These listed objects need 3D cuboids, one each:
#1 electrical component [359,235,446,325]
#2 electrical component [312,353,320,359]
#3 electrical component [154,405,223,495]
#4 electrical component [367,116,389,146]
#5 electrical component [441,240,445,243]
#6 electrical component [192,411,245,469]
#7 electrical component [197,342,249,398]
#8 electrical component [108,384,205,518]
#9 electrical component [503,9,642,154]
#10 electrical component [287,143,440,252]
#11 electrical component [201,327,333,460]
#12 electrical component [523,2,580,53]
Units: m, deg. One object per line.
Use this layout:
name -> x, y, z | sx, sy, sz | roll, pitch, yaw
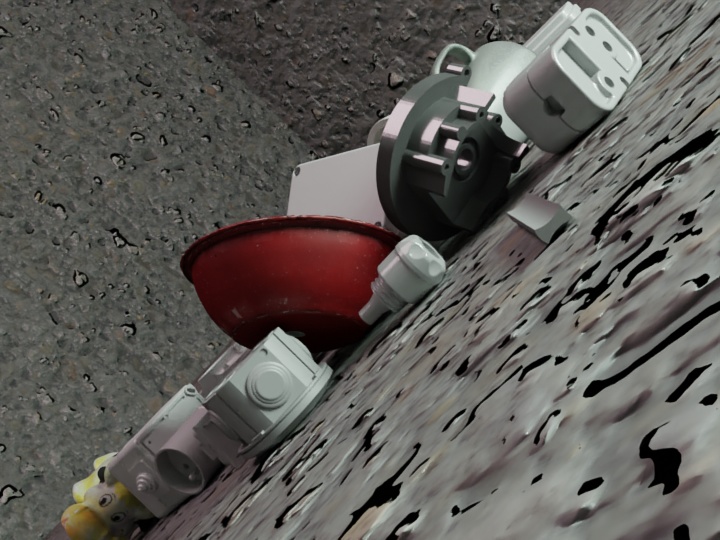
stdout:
electrical component -> 0.023, 0.009, 0.673 | 0.061, 0.035, 0.035 | -47, 3, 14
electrical component -> -0.052, 0.063, 0.879 | 0.040, 0.040, 0.046 | -43, 0, 36
electrical component -> -0.117, 0.130, 0.826 | 0.043, 0.043, 0.081 | -42, 5, 39
electrical component -> 0.069, -0.133, 1.190 | 0.060, 0.108, 0.108 | -40, 0, -36
electrical component -> 0.073, -0.067, 0.832 | 0.089, 0.050, 0.055 | -43, 5, 25
electrical component -> -0.085, 0.104, 0.766 | 0.081, 0.042, 0.064 | -48, 3, -42
electrical component -> -0.099, 0.095, 0.916 | 0.089, 0.056, 0.050 | -42, 5, 44
electrical component -> -0.154, 0.150, 0.861 | 0.061, 0.062, 0.096 | -42, 5, 39
electrical component -> 0.136, -0.120, 0.700 | 0.059, 0.054, 0.095 | -42, 5, 42
electrical component -> 0.002, -0.045, 0.796 | 0.113, 0.057, 0.078 | -9, 68, 44
electrical component -> -0.060, 0.079, 0.695 | 0.080, 0.051, 0.080 | -45, 4, 4
electrical component -> 0.179, -0.196, 1.028 | 0.109, 0.056, 0.108 | -44, 4, 21
